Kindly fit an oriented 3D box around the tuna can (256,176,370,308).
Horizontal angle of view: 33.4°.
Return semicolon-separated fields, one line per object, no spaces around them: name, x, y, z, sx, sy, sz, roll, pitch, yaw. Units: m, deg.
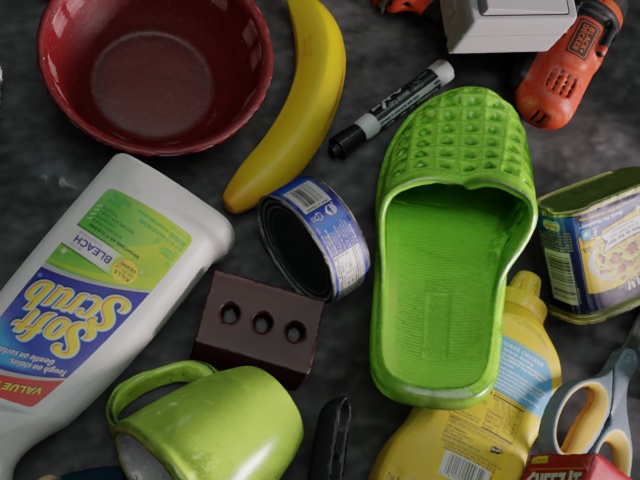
tuna can;-0.005;0.001;0.714;0.033;0.086;0.086;-31;79;-23

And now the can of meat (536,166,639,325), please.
can of meat;0.204;0.001;0.753;0.102;0.058;0.084;-20;108;-18

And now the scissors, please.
scissors;0.216;0.107;0.748;0.201;0.016;0.096;-32;103;-40

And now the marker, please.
marker;0.053;-0.098;0.799;0.121;0.020;0.020;-38;81;-21

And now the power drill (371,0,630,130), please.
power drill;0.149;-0.200;0.837;0.187;0.057;0.184;29;67;0

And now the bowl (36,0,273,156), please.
bowl;-0.116;-0.122;0.753;0.162;0.055;0.162;4;69;-10

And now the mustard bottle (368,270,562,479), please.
mustard bottle;0.109;0.104;0.713;0.096;0.058;0.191;28;67;-3

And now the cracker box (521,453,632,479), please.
cracker box;0.159;0.261;0.637;0.164;0.072;0.213;38;65;-18

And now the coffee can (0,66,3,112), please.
coffee can;-0.285;-0.080;0.676;0.140;0.103;0.103;13;68;-7

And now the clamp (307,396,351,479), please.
clamp;0.001;0.183;0.647;0.171;0.039;0.120;-44;57;1

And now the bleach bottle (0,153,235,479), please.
bleach bottle;-0.163;0.069;0.669;0.102;0.068;0.250;33;69;3

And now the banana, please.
banana;-0.019;-0.104;0.780;0.070;0.037;0.197;6;66;9

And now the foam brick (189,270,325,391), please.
foam brick;-0.041;0.061;0.702;0.078;0.051;0.053;16;67;-6
